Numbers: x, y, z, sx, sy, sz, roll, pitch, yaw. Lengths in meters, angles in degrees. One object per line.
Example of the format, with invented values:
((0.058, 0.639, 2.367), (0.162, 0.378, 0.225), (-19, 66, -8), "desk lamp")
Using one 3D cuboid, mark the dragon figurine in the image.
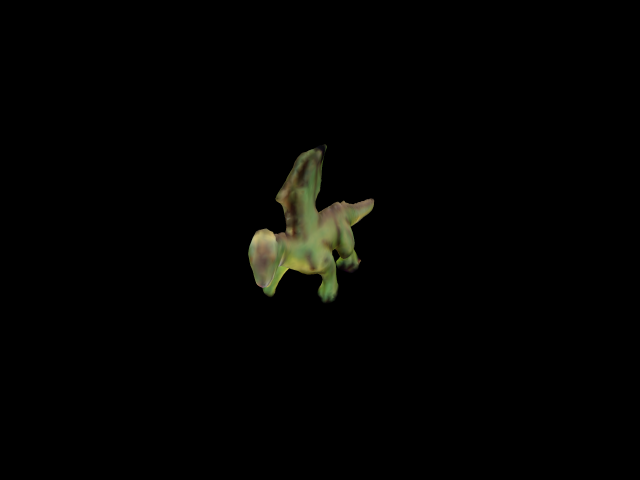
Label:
((0.003, -0.043, 0.850), (0.123, 0.237, 0.419), (17, 43, 20), "dragon figurine")
